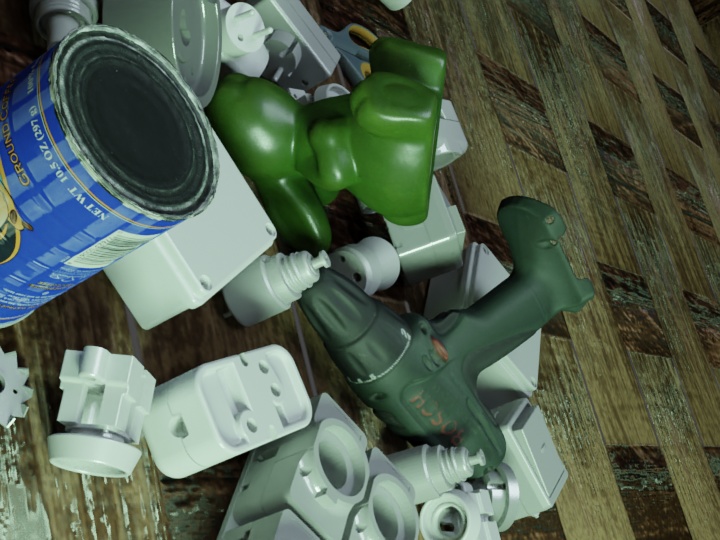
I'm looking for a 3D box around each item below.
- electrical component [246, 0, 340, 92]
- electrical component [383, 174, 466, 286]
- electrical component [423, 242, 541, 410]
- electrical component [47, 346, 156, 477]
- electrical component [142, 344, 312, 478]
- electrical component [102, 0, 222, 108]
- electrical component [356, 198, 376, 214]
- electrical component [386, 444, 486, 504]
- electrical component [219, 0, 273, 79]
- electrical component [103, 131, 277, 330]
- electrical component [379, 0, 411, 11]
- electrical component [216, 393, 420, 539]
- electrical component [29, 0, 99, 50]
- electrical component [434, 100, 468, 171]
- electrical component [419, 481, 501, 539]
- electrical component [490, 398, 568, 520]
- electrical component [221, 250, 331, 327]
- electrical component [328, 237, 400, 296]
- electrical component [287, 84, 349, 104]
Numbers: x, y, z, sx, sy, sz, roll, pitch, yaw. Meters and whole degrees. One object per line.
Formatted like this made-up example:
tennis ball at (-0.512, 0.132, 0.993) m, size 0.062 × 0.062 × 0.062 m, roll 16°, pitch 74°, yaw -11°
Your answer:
electrical component at (-0.066, -0.180, 0.880) m, size 0.083 × 0.047 × 0.075 m, roll 51°, pitch 34°, yaw -23°
electrical component at (0.055, -0.032, 0.911) m, size 0.096 × 0.061 × 0.061 m, roll 64°, pitch 7°, yaw -70°
electrical component at (0.110, 0.050, 0.965) m, size 0.108 × 0.056 × 0.108 m, roll 48°, pitch 33°, yaw -25°
electrical component at (-0.135, 0.076, 0.561) m, size 0.066 × 0.048 × 0.055 m, roll 77°, pitch 19°, yaw -67°
electrical component at (-0.082, 0.084, 0.635) m, size 0.095 × 0.059 × 0.053 m, roll -11°, pitch 77°, yaw -59°
electrical component at (-0.136, -0.162, 0.717) m, size 0.108 × 0.060 × 0.108 m, roll 2°, pitch 90°, yaw -81°
electrical component at (0.010, -0.096, 0.913) m, size 0.079 × 0.044 × 0.077 m, roll 104°, pitch -33°, yaw -76°
electrical component at (0.053, 0.147, 0.785) m, size 0.040 × 0.078 × 0.040 m, roll -19°, pitch 90°, yaw -73°
electrical component at (-0.097, -0.174, 0.795) m, size 0.077 × 0.079 × 0.043 m, roll 40°, pitch 58°, yaw -35°
electrical component at (-0.119, -0.036, 0.672) m, size 0.108 × 0.056 × 0.108 m, roll 58°, pitch 30°, yaw -9°
electrical component at (0.020, -0.311, 1.119) m, size 0.081 × 0.043 × 0.043 m, roll 32°, pitch 42°, yaw -42°
electrical component at (-0.027, 0.176, 0.647) m, size 0.105 × 0.060 × 0.186 m, roll 50°, pitch 33°, yaw -23°
electrical component at (-0.187, -0.162, 0.679) m, size 0.043 × 0.043 × 0.062 m, roll 29°, pitch 45°, yaw -45°
electrical component at (0.059, -0.127, 1.026) m, size 0.095 × 0.054 × 0.059 m, roll -3°, pitch 70°, yaw -58°
electrical component at (0.075, 0.191, 0.812) m, size 0.055 × 0.048 × 0.066 m, roll 26°, pitch 46°, yaw -57°
electrical component at (0.136, 0.165, 0.910) m, size 0.096 × 0.061 × 0.062 m, roll 61°, pitch 30°, yaw -4°
electrical component at (-0.057, 0.008, 0.722) m, size 0.040 × 0.078 × 0.040 m, roll 57°, pitch 17°, yaw -28°
electrical component at (0.000, 0.000, 0.843) m, size 0.055 × 0.045 × 0.045 m, roll -22°, pitch 86°, yaw -60°
electrical component at (-0.032, -0.115, 0.871) m, size 0.058 × 0.057 × 0.078 m, roll -5°, pitch 71°, yaw -58°
